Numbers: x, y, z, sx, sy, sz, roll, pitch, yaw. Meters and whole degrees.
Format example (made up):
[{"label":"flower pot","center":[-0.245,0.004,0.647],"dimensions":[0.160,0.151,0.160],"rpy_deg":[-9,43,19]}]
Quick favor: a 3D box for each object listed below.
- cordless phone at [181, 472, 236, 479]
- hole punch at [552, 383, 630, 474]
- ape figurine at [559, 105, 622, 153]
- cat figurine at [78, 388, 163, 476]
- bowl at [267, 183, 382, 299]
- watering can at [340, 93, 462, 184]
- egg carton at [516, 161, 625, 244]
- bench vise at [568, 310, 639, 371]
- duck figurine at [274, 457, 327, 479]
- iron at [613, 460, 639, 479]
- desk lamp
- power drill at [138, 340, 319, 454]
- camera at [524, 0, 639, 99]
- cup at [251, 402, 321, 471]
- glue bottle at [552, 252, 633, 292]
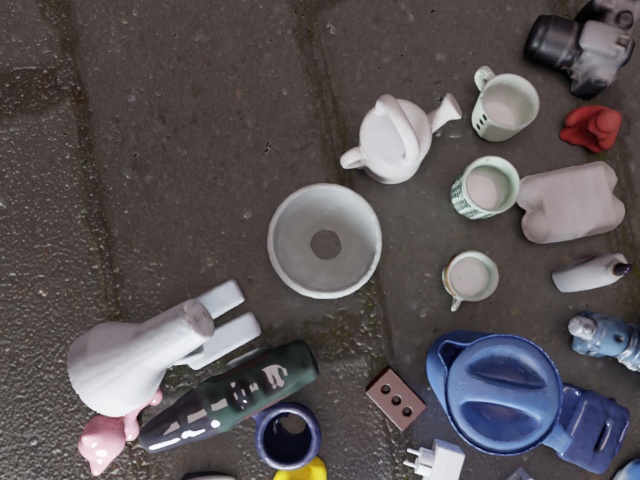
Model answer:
[{"label":"cordless phone","center":[-0.176,0.404,0.771],"dimensions":[0.094,0.185,0.148],"rpy_deg":[8,86,3]},{"label":"hole punch","center":[0.382,0.267,0.810],"dimensions":[0.101,0.091,0.109],"rpy_deg":[25,87,4]},{"label":"ape figurine","center":[0.408,-0.169,0.842],"dimensions":[0.076,0.092,0.078],"rpy_deg":[-27,85,0]},{"label":"cat figurine","center":[-0.295,0.262,0.820],"dimensions":[0.067,0.118,0.128],"rpy_deg":[30,87,4]},{"label":"bowl","center":[0.008,0.003,0.851],"dimensions":[0.167,0.075,0.167],"rpy_deg":[0,86,2]},{"label":"watering can","center":[0.111,-0.150,0.800],"dimensions":[0.101,0.194,0.173],"rpy_deg":[42,88,5]},{"label":"egg carton","center":[0.367,-0.054,0.846],"dimensions":[0.150,0.069,0.107],"rpy_deg":[-13,85,1]},{"label":"bench vise","center":[0.445,0.155,0.752],"dimensions":[0.207,0.220,0.121],"rpy_deg":[-2,85,2]},{"label":"duck figurine","center":[-0.032,0.363,0.819],"dimensions":[0.077,0.086,0.104],"rpy_deg":[31,87,4]},{"label":"iron","center":[0.445,0.423,0.770],"dimensions":[0.118,0.141,0.258],"rpy_deg":[33,87,4]},{"label":"desk lamp","center":[-0.203,0.135,0.779],"dimensions":[0.203,0.213,0.118],"rpy_deg":[-29,85,0]},{"label":"power drill","center":[-0.109,0.203,0.773],"dimensions":[0.229,0.208,0.075],"rpy_deg":[-27,85,0]},{"label":"camera","center":[0.387,-0.304,0.849],"dimensions":[0.136,0.101,0.143],"rpy_deg":[20,86,4]},{"label":"cup","center":[-0.053,0.265,0.823],"dimensions":[0.117,0.095,0.092],"rpy_deg":[35,88,4]},{"label":"glue bottle","center":[0.384,0.042,0.786],"dimensions":[0.078,0.173,0.037],"rpy_deg":[-28,85,0]}]
